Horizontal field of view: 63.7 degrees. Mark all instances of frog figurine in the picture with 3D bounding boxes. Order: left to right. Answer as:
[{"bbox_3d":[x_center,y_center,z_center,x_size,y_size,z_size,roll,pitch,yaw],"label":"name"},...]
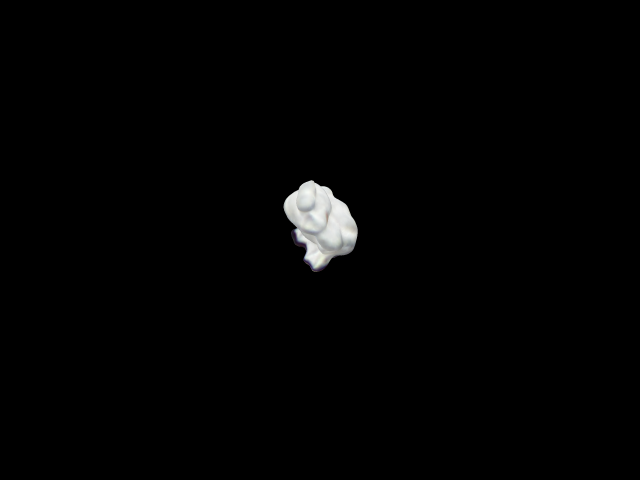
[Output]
[{"bbox_3d":[0.003,-0.043,0.850,0.123,0.155,0.141,-2,44,-2],"label":"frog figurine"}]
